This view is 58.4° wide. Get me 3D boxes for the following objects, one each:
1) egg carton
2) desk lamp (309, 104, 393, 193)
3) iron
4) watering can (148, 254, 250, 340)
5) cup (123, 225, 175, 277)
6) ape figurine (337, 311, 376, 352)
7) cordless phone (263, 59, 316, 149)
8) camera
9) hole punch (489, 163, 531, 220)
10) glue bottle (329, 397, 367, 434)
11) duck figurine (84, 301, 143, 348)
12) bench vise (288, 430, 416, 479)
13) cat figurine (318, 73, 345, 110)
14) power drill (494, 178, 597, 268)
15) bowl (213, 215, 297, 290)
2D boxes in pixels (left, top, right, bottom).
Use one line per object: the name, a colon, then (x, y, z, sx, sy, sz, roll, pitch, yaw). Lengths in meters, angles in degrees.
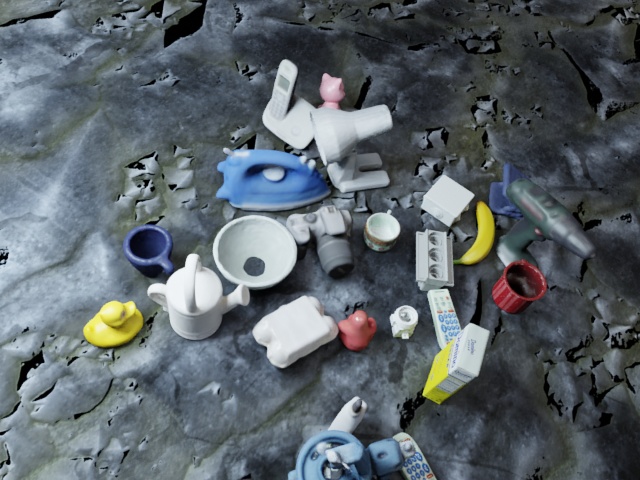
egg carton: (-0.047, 0.174, 1.092, 0.150, 0.069, 0.107, -27, 66, -25)
desk lamp: (0.070, -0.210, 1.274, 0.203, 0.213, 0.118, -10, 60, -16)
iron: (-0.094, -0.147, 1.246, 0.258, 0.141, 0.118, 0, 58, -10)
watering can: (-0.218, 0.096, 1.035, 0.173, 0.194, 0.100, -13, 61, -18)
cup: (-0.321, 0.039, 1.113, 0.117, 0.095, 0.092, 41, 60, 16)
ape figurine: (0.073, 0.168, 1.104, 0.078, 0.092, 0.076, 13, 56, -2)
cordless phone: (-0.056, -0.316, 1.336, 0.147, 0.185, 0.094, 36, 59, 13)
camera: (0.011, 0.004, 1.193, 0.143, 0.101, 0.136, -9, 60, -16)
hole punch: (0.465, -0.116, 1.360, 0.101, 0.091, 0.109, 14, 56, -1)
glue bottle: (0.051, 0.299, 0.967, 0.037, 0.173, 0.078, 35, 58, 13)
duck figurine: (-0.378, 0.145, 1.040, 0.105, 0.086, 0.077, -21, 64, -22)
bench vise: (0.054, 0.342, 0.912, 0.208, 0.220, 0.121, -26, 65, -24)
cat figurine: (0.030, -0.344, 1.410, 0.067, 0.118, 0.128, 3, 57, -8)
power drill: (0.464, -0.009, 1.220, 0.076, 0.208, 0.229, -20, 63, -21)
bowl: (-0.132, 0.037, 1.161, 0.167, 0.075, 0.167, 5, 57, -7)
